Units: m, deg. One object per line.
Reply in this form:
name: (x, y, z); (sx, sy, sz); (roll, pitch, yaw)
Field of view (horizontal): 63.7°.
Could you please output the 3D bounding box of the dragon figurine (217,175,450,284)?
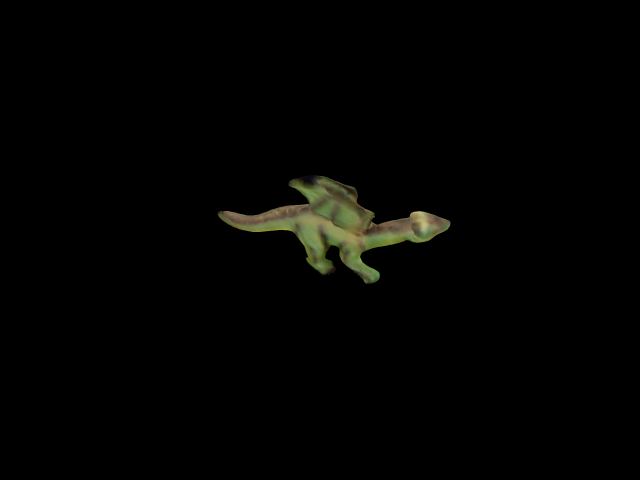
dragon figurine: (0.003, -0.043, 0.850); (0.410, 0.125, 0.237); (12, -28, 6)
